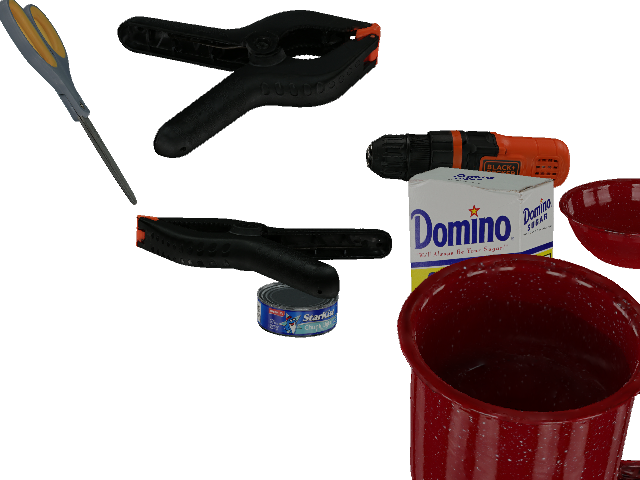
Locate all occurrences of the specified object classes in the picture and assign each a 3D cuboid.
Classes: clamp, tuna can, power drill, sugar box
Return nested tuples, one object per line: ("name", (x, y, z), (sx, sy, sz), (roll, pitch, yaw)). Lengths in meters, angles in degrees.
("clamp", (-0.041, -0.105, 0.683), (0.171, 0.120, 0.039), (-7, -32, -6))
("clamp", (-0.056, 0.007, 0.858), (0.210, 0.036, 0.164), (6, 12, 10))
("tuna can", (-0.024, 0.072, 1.120), (0.086, 0.034, 0.086), (2, 17, -1))
("power drill", (0.129, -0.011, 0.990), (0.184, 0.188, 0.057), (2, 26, -2))
("sugar box", (0.106, 0.044, 0.710), (0.094, 0.176, 0.048), (10, 21, 44))

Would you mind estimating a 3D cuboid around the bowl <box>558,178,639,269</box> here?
("bowl", (0.329, -0.013, 1.109), (0.162, 0.055, 0.162), (-3, 23, 1))

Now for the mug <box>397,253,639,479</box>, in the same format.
("mug", (0.087, 0.066, 0.407), (0.117, 0.081, 0.093), (6, 36, 11))

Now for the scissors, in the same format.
("scissors", (-0.216, -0.129, 0.941), (0.016, 0.201, 0.096), (-28, 26, 10))
